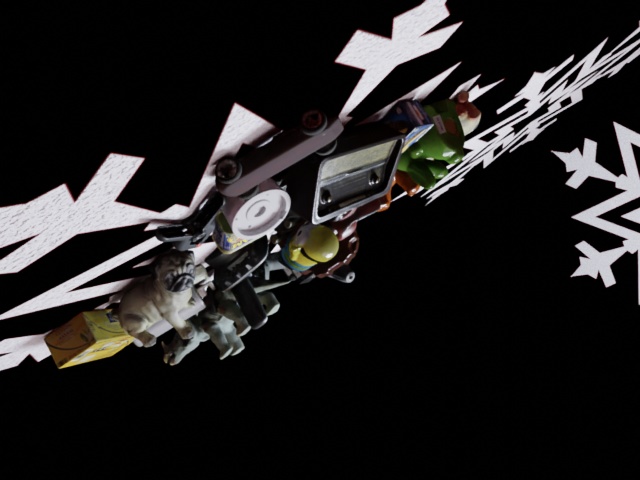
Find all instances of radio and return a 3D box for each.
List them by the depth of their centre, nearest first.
[{"bbox_3d":[0.045,-0.120,0.934,0.229,0.073,0.131,-23,136,-41],"label":"radio"}]

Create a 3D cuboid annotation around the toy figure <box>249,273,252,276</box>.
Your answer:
[{"bbox_3d":[-0.201,0.096,1.372,0.064,0.058,0.154,-54,172,-15],"label":"toy figure"}]

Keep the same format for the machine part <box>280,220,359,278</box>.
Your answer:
[{"bbox_3d":[-0.002,-0.004,1.211,0.179,0.179,0.056,-34,169,7],"label":"machine part"}]

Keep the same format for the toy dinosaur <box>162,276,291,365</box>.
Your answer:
[{"bbox_3d":[-0.225,0.154,1.272,0.404,0.192,0.131,-48,167,27],"label":"toy dinosaur"}]

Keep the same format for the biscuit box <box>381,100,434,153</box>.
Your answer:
[{"bbox_3d":[0.125,-0.183,1.044,0.059,0.063,0.202,-21,165,-41],"label":"biscuit box"}]

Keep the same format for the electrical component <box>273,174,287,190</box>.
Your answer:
[{"bbox_3d":[-0.073,-0.096,0.967,0.063,0.021,0.094,-28,168,-28],"label":"electrical component"}]

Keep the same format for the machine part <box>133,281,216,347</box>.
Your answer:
[{"bbox_3d":[-0.343,0.159,1.186,0.243,0.079,0.079,-31,170,-11],"label":"machine part"}]

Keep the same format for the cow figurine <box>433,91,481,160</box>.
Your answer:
[{"bbox_3d":[0.268,-0.235,1.205,0.195,0.085,0.127,-37,163,15],"label":"cow figurine"}]

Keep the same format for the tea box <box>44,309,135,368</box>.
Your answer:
[{"bbox_3d":[-0.435,0.186,1.051,0.098,0.068,0.169,-33,171,6],"label":"tea box"}]

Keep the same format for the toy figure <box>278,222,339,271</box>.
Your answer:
[{"bbox_3d":[-0.024,0.017,1.102,0.180,0.089,0.082,136,-30,-62],"label":"toy figure"}]

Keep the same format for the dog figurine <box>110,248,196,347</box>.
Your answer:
[{"bbox_3d":[-0.310,0.090,0.989,0.172,0.121,0.190,-11,136,-15],"label":"dog figurine"}]

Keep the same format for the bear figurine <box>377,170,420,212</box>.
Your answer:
[{"bbox_3d":[0.145,-0.116,1.257,0.120,0.132,0.195,-27,163,-8],"label":"bear figurine"}]

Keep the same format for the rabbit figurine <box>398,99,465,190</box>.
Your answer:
[{"bbox_3d":[0.212,-0.190,1.110,0.121,0.159,0.170,-37,-170,-39],"label":"rabbit figurine"}]

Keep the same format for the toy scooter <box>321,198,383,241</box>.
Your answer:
[{"bbox_3d":[0.065,-0.061,1.101,0.135,0.075,0.184,-29,170,-18],"label":"toy scooter"}]

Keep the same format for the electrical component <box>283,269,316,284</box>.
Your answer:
[{"bbox_3d":[-0.046,0.054,1.495,0.134,0.115,0.058,-37,165,21],"label":"electrical component"}]

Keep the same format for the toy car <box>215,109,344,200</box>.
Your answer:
[{"bbox_3d":[-0.061,-0.125,0.774,0.202,0.053,0.089,-30,159,6],"label":"toy car"}]

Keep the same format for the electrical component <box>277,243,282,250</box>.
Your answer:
[{"bbox_3d":[-0.044,-0.017,1.282,0.119,0.075,0.047,-40,167,15],"label":"electrical component"}]

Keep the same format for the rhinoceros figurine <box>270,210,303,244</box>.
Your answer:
[{"bbox_3d":[-0.043,-0.066,1.054,0.112,0.073,0.190,-22,165,-43],"label":"rhinoceros figurine"}]

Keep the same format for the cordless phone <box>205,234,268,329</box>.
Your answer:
[{"bbox_3d":[-0.146,0.085,1.136,0.146,0.184,0.088,-37,165,24],"label":"cordless phone"}]

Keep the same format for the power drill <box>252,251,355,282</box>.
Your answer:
[{"bbox_3d":[-0.054,0.055,1.309,0.207,0.232,0.085,-17,123,-23],"label":"power drill"}]
